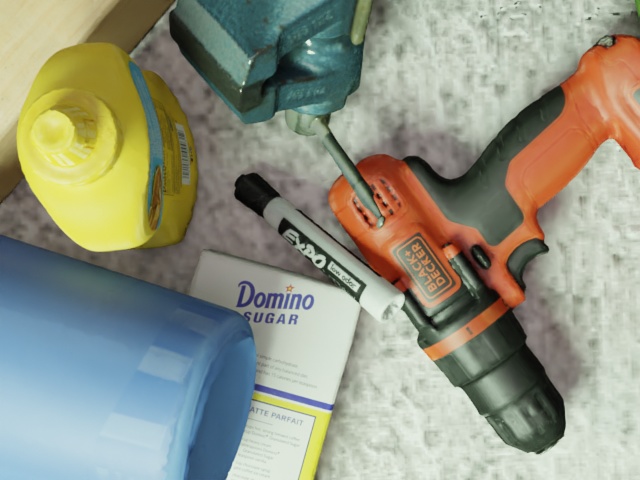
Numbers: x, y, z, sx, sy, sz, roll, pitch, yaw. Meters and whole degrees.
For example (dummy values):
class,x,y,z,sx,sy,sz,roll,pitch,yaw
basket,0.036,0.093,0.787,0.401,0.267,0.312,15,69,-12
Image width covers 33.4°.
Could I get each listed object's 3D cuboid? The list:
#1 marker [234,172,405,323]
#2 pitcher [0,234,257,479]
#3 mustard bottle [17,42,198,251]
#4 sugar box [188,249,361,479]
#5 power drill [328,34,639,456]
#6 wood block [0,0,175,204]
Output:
class,x,y,z,sx,sy,sz,roll,pitch,yaw
marker,-0.004,0.001,0.570,0.121,0.020,0.020,40,92,28
pitcher,-0.161,0.068,0.529,0.243,0.149,0.145,14,74,12
mustard bottle,-0.100,-0.043,0.510,0.058,0.191,0.096,-5,90,2
sugar box,-0.042,0.101,0.583,0.093,0.048,0.176,16,88,2
power drill,0.124,-0.004,0.570,0.187,0.057,0.184,-36,89,2
wood block,-0.149,-0.125,0.562,0.090,0.091,0.206,41,92,1
